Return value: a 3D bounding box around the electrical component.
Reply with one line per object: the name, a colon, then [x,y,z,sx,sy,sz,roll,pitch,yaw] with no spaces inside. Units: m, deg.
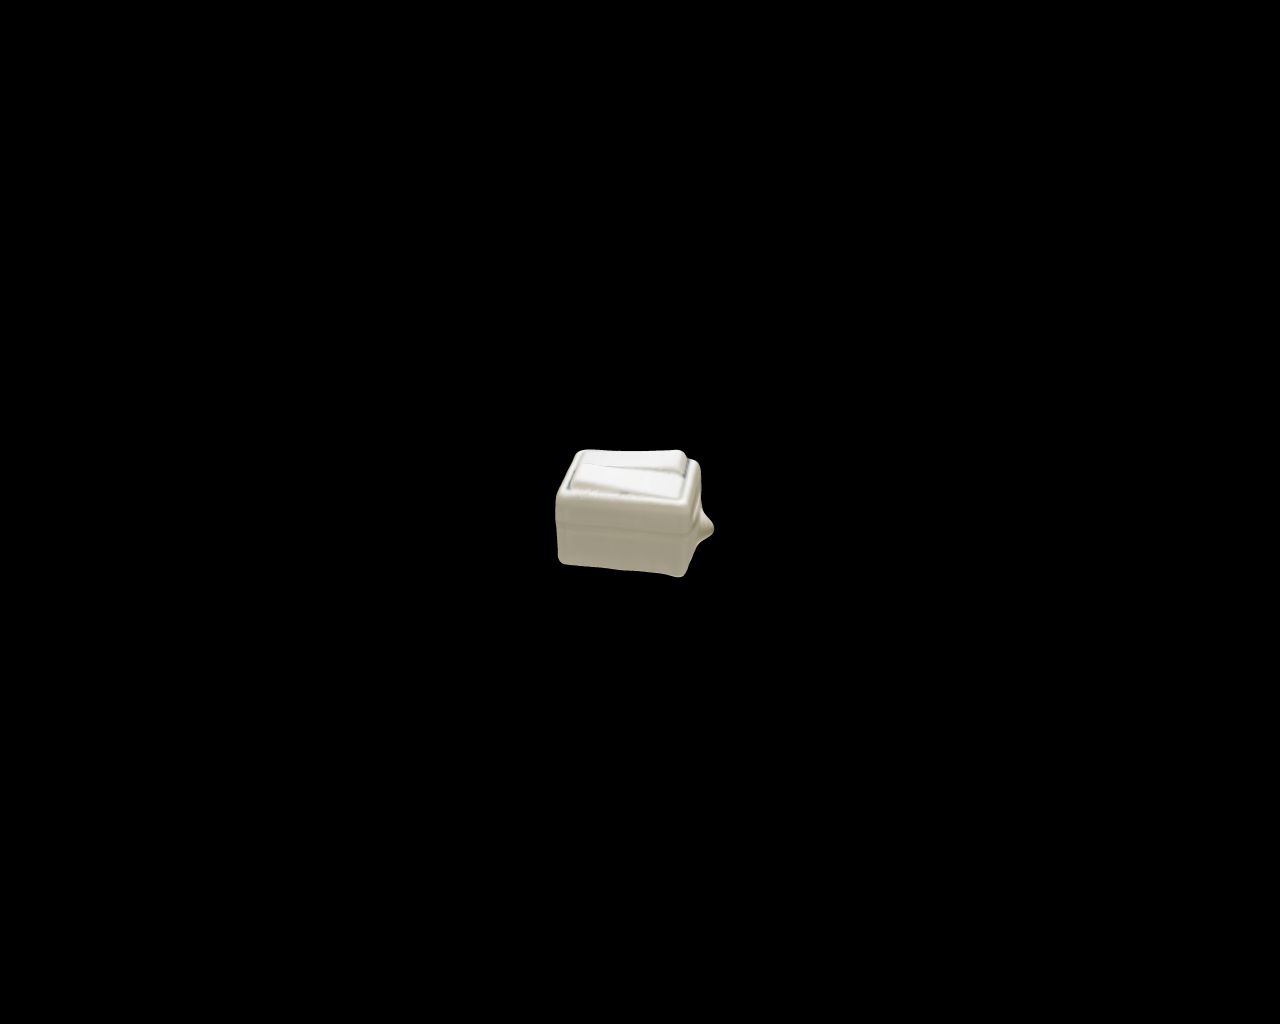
electrical component: [0.001,-0.003,0.650,0.096,0.061,0.062,6,32,9]
